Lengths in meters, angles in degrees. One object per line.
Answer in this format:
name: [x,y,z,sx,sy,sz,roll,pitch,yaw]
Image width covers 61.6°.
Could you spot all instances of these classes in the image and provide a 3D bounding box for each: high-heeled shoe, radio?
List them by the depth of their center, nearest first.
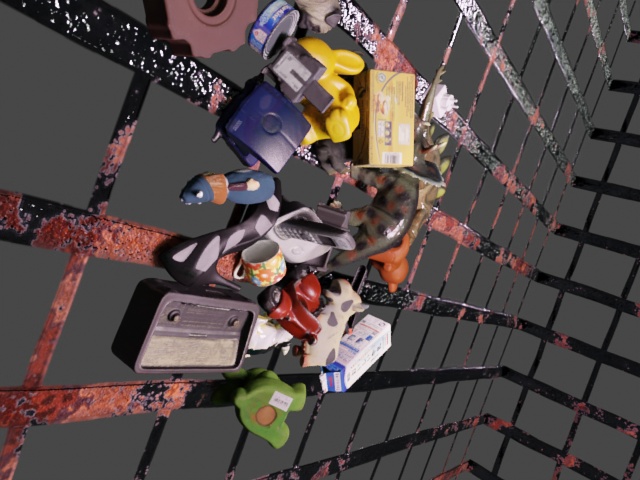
radio: [-0.206,0.142,0.872,0.229,0.073,0.131,18,93,-55]
high-heeled shoe: [-0.158,-0.028,0.882,0.145,0.086,0.249,31,60,-23]

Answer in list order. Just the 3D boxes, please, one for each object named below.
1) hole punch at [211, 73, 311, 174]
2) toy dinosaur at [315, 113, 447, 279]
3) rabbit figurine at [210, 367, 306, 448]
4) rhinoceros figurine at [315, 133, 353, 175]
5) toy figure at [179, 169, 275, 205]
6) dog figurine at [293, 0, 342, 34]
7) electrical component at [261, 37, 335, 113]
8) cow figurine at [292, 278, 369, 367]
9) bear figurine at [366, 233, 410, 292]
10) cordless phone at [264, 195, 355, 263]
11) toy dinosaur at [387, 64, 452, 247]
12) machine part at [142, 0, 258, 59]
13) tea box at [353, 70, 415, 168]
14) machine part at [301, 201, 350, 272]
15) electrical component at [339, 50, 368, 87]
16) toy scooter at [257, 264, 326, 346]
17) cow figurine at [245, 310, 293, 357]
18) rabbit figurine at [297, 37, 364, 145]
hole punch: [-0.089,-0.179,0.856,0.142,0.092,0.115,-55,139,-13]
toy dinosaur: [0.132,-0.058,1.117,0.131,0.192,0.404,29,82,-52]
rabbit figurine: [-0.123,0.295,1.013,0.159,0.170,0.121,18,90,-13]
rhinoceros figurine: [0.072,-0.201,1.050,0.190,0.073,0.112,-33,105,-18]
toy figure: [-0.147,-0.081,0.843,0.154,0.058,0.064,-5,149,-36]
dog figurine: [0.004,-0.394,0.804,0.121,0.173,0.190,-54,136,-2]
electrical component: [-0.025,-0.252,0.841,0.075,0.119,0.048,-50,-178,20]
cow figurine: [0.025,0.178,1.163,0.127,0.086,0.194,12,97,-30]
bear figurine: [0.152,0.035,1.279,0.195,0.132,0.120,85,25,-66]
cordless phone: [-0.002,-0.002,0.975,0.089,0.184,0.146,-60,144,-20]
toy dinosaur: [0.240,-0.168,1.286,0.198,0.105,0.470,-44,147,-42]
machine part: [-0.157,-0.331,0.715,0.179,0.056,0.179,-30,131,-43]
tea box: [0.116,-0.219,0.990,0.098,0.068,0.169,0,94,-24]
machine part: [0.009,-0.002,1.083,0.039,0.084,0.138,1,110,-77]
electrical component: [0.068,-0.313,1.034,0.078,0.045,0.102,-37,139,4]
toy scooter: [-0.036,0.126,1.012,0.075,0.135,0.184,-42,177,25]
cow figurine: [-0.101,0.186,1.038,0.167,0.068,0.098,22,95,-51]
rabbit figurine: [0.011,-0.268,0.921,0.162,0.122,0.173,-47,124,-33]
